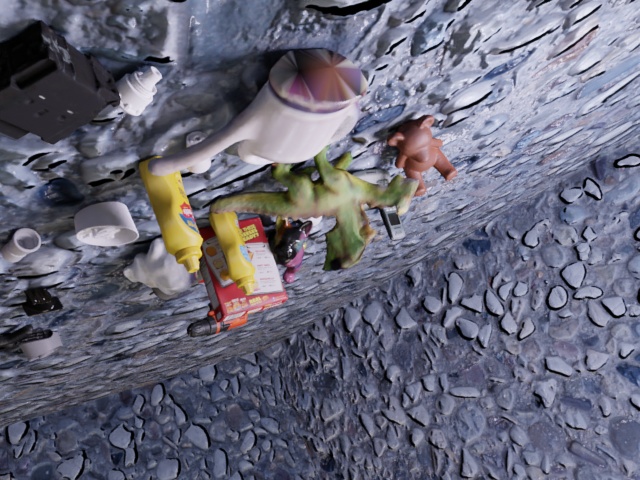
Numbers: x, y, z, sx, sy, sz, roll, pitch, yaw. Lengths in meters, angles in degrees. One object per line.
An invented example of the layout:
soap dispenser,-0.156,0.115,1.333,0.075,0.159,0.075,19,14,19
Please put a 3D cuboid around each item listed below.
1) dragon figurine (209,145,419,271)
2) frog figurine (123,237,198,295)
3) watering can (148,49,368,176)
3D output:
dragon figurine,0.003,-0.053,1.049,0.410,0.245,0.121,-25,167,-1
frog figurine,-0.354,0.058,1.138,0.160,0.125,0.134,-10,127,-13
watering can,-0.071,-0.176,0.767,0.350,0.105,0.220,-17,162,-32
